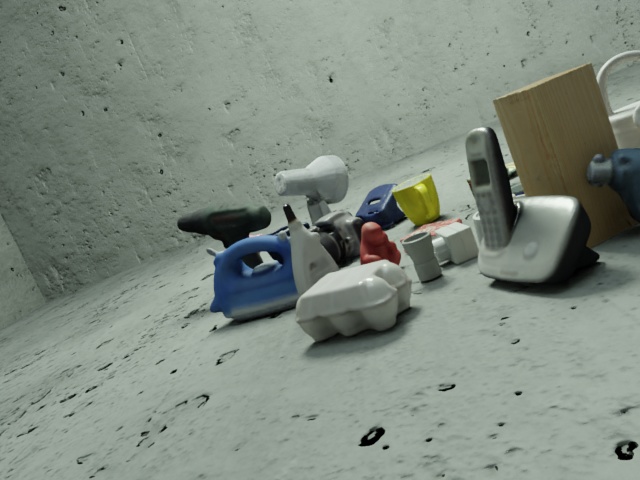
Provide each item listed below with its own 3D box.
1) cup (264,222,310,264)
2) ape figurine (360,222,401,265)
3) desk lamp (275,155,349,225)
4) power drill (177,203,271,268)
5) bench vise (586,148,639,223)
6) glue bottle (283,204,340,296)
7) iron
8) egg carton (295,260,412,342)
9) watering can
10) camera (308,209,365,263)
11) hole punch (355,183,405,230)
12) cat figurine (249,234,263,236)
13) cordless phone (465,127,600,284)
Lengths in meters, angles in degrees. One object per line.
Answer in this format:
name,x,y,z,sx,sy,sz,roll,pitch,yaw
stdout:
cup,-0.066,0.017,1.307,0.117,0.095,0.091,-22,9,2
ape figurine,0.093,0.015,0.936,0.078,0.092,0.076,-28,11,-31
desk lamp,-0.012,-0.086,1.396,0.204,0.213,0.117,-29,11,-35
power drill,-0.192,0.016,1.259,0.229,0.208,0.076,-18,10,28
bench vise,0.400,-0.131,0.625,0.207,0.220,0.121,-23,9,-3
glue bottle,-0.019,0.023,0.906,0.078,0.173,0.037,-29,11,-35
iron,-0.090,0.050,1.023,0.257,0.141,0.119,-18,10,28
egg carton,0.044,0.079,0.751,0.150,0.069,0.107,-17,11,33
watering can,0.457,-0.171,0.805,0.101,0.194,0.173,-22,9,4
camera,0.011,0.004,1.174,0.137,0.101,0.142,-30,12,-40
hole punch,0.141,-0.076,1.357,0.101,0.091,0.108,-30,12,-38
cat figurine,-0.192,0.036,1.432,0.127,0.118,0.067,-19,10,22
cordless phone,0.226,-0.044,0.658,0.094,0.185,0.147,-26,10,-19
